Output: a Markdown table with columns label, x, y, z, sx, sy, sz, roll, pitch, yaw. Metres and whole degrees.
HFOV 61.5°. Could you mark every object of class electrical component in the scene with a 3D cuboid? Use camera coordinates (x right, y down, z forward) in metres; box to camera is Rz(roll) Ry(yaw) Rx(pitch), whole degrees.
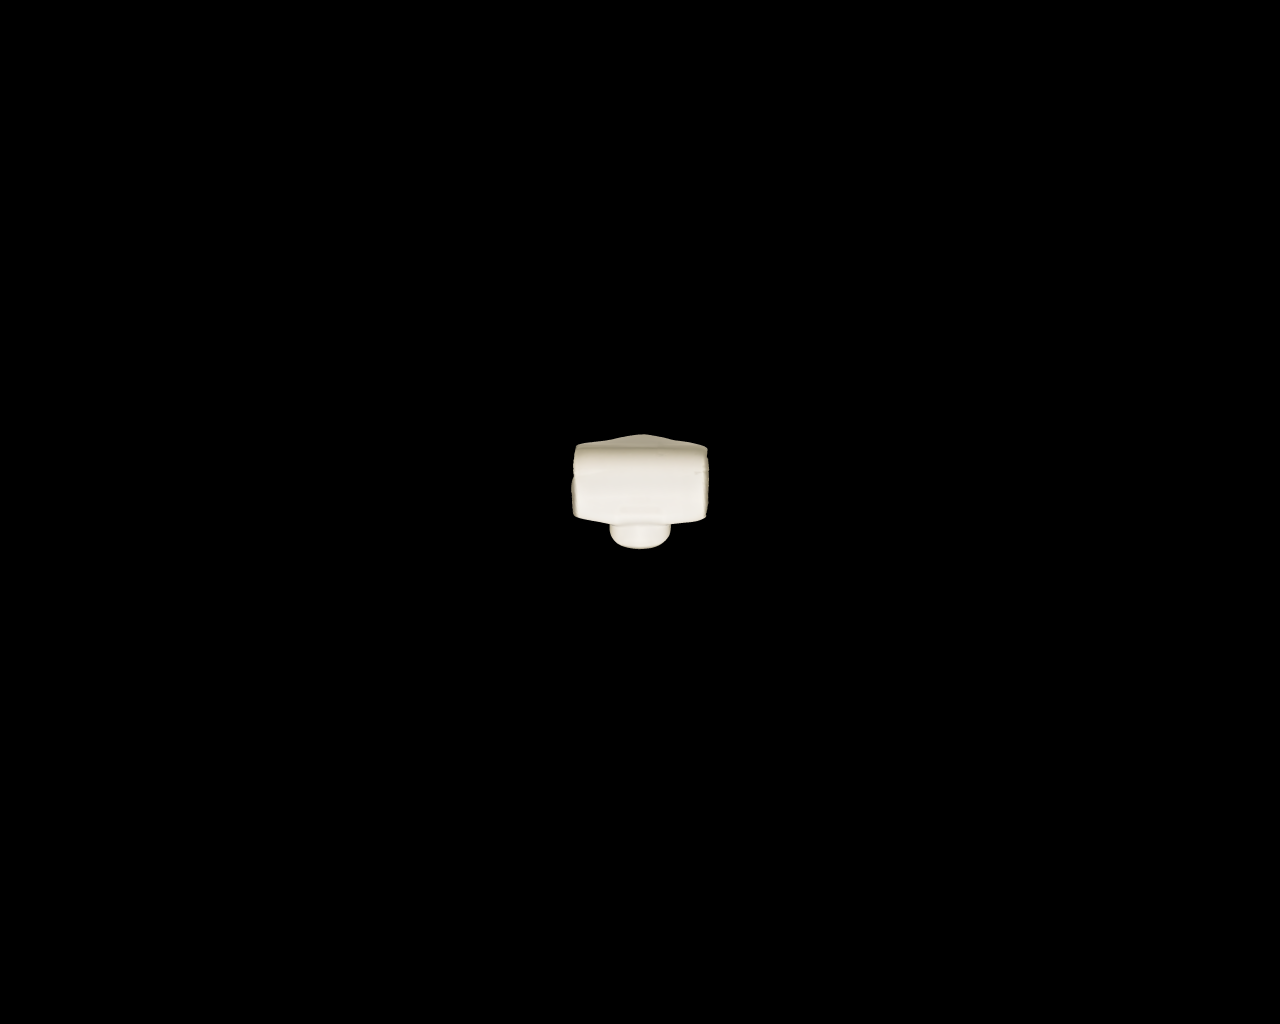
| label | x | y | z | sx | sy | sz | roll | pitch | yaw |
| --- | --- | --- | --- | --- | --- | --- | --- | --- | --- |
| electrical component | 0.001 | -0.003 | 0.650 | 0.077 | 0.079 | 0.043 | 0 | 28 | 0 |
